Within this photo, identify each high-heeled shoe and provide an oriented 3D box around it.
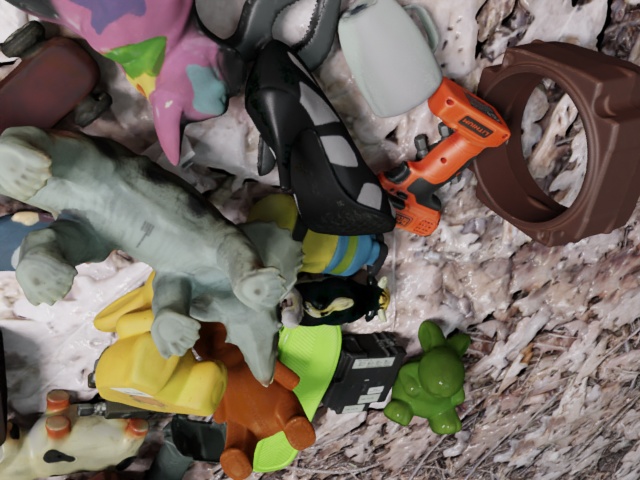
[{"bbox_3d":[0.010,-0.090,0.553,0.086,0.145,0.248,-13,162,27],"label":"high-heeled shoe"}]

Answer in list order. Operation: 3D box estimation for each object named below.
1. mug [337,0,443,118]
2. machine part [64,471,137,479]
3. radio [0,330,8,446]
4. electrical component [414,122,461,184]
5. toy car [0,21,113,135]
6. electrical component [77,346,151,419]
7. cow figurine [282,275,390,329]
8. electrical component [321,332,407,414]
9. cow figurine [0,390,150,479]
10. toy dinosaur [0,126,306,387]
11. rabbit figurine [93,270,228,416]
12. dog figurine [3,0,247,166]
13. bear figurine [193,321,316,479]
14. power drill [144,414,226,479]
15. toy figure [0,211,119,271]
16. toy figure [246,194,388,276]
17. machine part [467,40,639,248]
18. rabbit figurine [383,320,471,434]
[{"bbox_3d":[0.074,-0.198,0.544,0.109,0.081,0.107,-46,124,-9],"label":"mug"},{"bbox_3d":[-0.295,0.359,0.668,0.179,0.056,0.179,-15,136,-15],"label":"machine part"},{"bbox_3d":[-0.448,0.169,0.544,0.229,0.073,0.131,-4,123,-23],"label":"radio"},{"bbox_3d":[0.151,-0.102,0.682,0.063,0.021,0.093,-30,131,-4],"label":"electrical component"},{"bbox_3d":[-0.274,-0.094,0.459,0.202,0.053,0.089,-43,125,1],"label":"toy car"},{"bbox_3d":[-0.238,0.176,0.660,0.102,0.078,0.045,12,140,-26],"label":"electrical component"},{"bbox_3d":[0.037,0.075,0.685,0.167,0.098,0.068,-2,86,-31],"label":"cow figurine"},{"bbox_3d":[0.055,0.207,0.829,0.115,0.058,0.134,6,119,-27],"label":"electrical component"},{"bbox_3d":[-0.322,0.255,0.664,0.195,0.086,0.127,10,111,-32],"label":"cow figurine"},{"bbox_3d":[-0.156,-0.016,0.460,0.404,0.192,0.131,38,98,-22],"label":"toy dinosaur"},{"bbox_3d":[-0.169,0.095,0.593,0.162,0.173,0.121,-13,146,43],"label":"rabbit figurine"},{"bbox_3d":[-0.160,-0.166,0.412,0.192,0.109,0.219,-14,120,-13],"label":"dog figurine"},{"bbox_3d":[-0.096,0.157,0.645,0.120,0.132,0.195,-23,107,-3],"label":"bear figurine"},{"bbox_3d":[-0.208,0.356,0.798,0.232,0.086,0.207,25,117,-33],"label":"power drill"},{"bbox_3d":[-0.253,-0.002,0.535,0.154,0.058,0.064,-9,164,-23],"label":"toy figure"},{"bbox_3d":[-0.002,-0.004,0.639,0.180,0.082,0.089,8,107,-25],"label":"toy figure"},{"bbox_3d":[0.261,-0.109,0.611,0.087,0.202,0.200,-15,128,-23],"label":"machine part"},{"bbox_3d":[0.184,0.209,0.821,0.121,0.159,0.170,21,153,6],"label":"rabbit figurine"}]
